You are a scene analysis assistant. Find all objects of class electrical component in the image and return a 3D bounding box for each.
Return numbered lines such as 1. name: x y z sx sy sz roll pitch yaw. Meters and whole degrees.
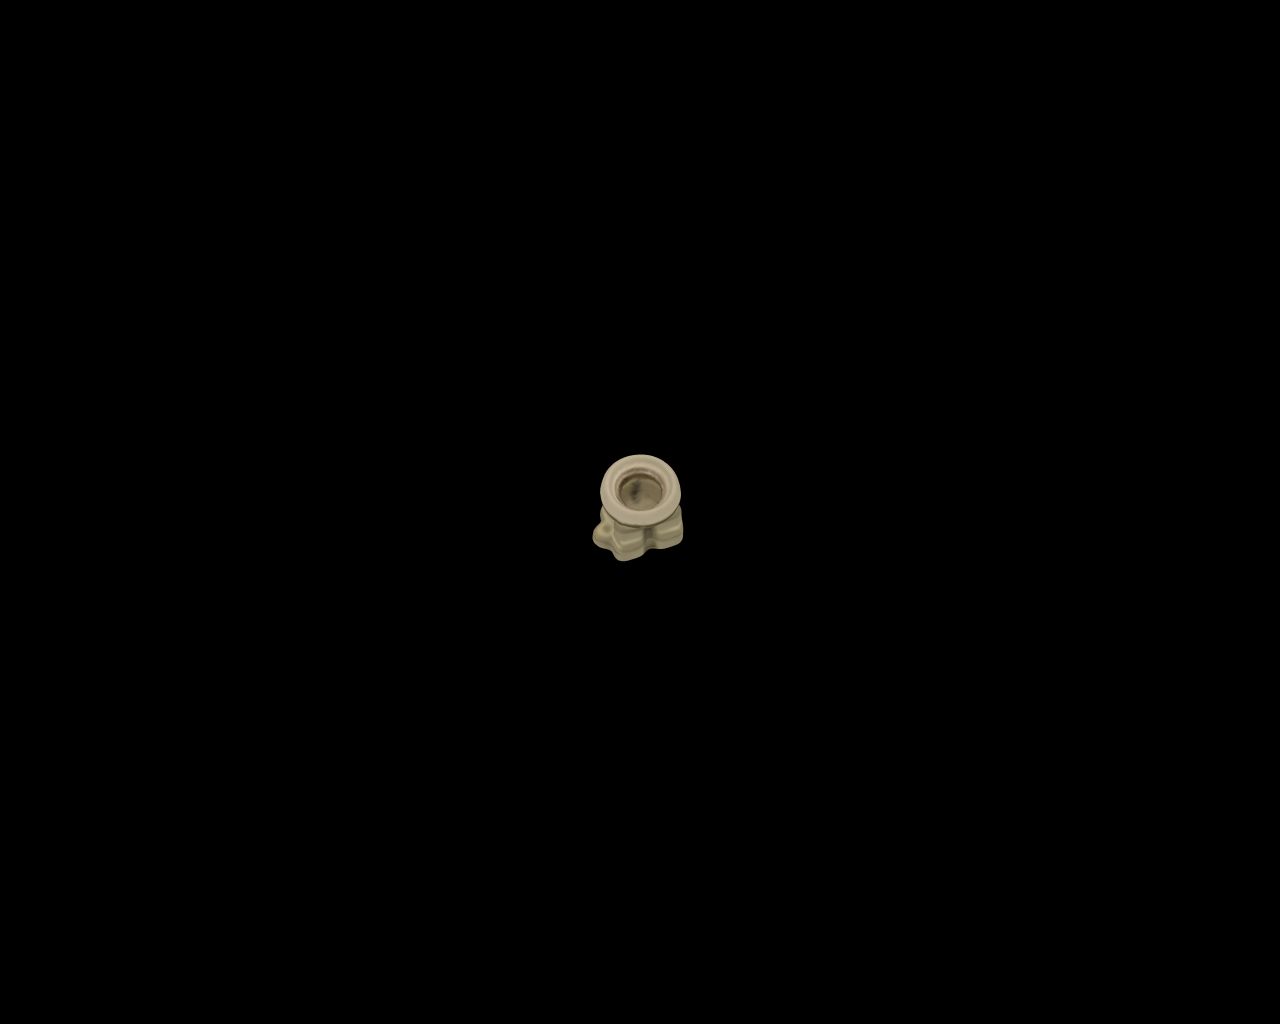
1. electrical component: 0.001 -0.003 0.650 0.066 0.048 0.055 -18 -28 -10
